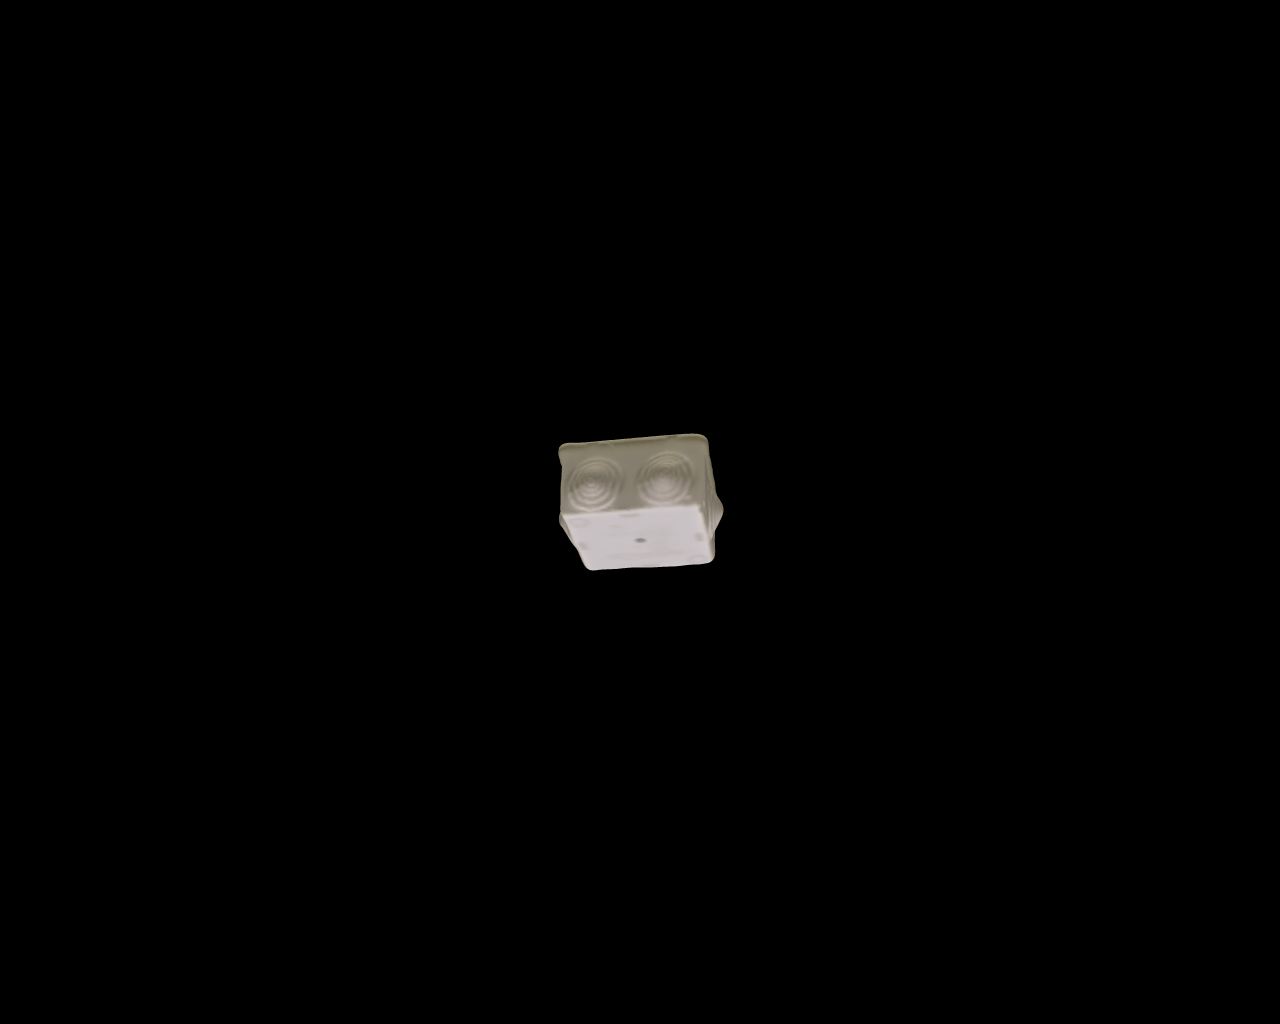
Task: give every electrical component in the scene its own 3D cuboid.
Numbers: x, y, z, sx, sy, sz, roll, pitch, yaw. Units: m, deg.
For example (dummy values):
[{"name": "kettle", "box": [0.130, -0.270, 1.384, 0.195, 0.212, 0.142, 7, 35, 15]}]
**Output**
[{"name": "electrical component", "box": [0.001, -0.003, 0.650, 0.100, 0.048, 0.099, -4, -28, 7]}]
